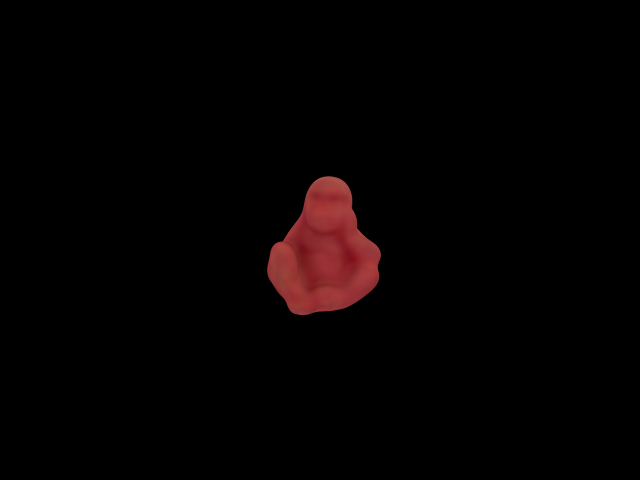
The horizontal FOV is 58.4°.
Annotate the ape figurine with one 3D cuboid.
[{"bbox_3d":[0.004,0.001,0.400,0.077,0.092,0.076,0,2,4],"label":"ape figurine"}]
